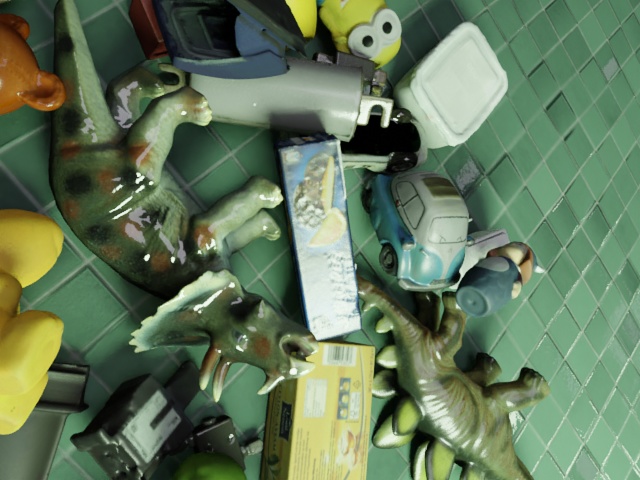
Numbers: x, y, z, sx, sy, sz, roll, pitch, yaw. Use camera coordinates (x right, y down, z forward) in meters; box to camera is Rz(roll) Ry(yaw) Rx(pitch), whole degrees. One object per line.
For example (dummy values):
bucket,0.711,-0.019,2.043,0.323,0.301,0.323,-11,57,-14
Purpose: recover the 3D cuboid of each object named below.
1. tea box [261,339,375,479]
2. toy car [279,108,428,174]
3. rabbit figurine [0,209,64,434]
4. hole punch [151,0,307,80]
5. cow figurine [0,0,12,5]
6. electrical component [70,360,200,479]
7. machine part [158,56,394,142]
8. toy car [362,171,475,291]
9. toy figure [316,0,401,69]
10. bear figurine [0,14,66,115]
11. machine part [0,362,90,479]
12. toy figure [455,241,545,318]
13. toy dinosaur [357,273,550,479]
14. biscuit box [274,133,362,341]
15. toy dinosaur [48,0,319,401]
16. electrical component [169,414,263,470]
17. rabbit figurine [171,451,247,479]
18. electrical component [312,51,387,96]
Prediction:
tea box,-0.001,0.193,0.580,0.098,0.068,0.169,12,80,-28
toy car,0.044,-0.120,0.648,0.202,0.056,0.073,-2,80,-27
rabbit figurine,-0.272,0.045,0.421,0.162,0.121,0.173,15,49,-10
hole punch,-0.084,-0.203,0.493,0.115,0.092,0.142,15,40,-47
cow figurine,-0.321,-0.222,0.443,0.098,0.068,0.167,50,64,-23
electrical component,-0.159,0.162,0.499,0.074,0.048,0.119,55,32,-16
machine part,-0.044,-0.152,0.554,0.243,0.079,0.079,7,80,-4
toy car,0.123,-0.027,0.635,0.109,0.103,0.162,0,57,-29
toy figure,0.035,-0.293,0.647,0.180,0.082,0.089,55,27,-5
bear figurine,-0.307,-0.120,0.388,0.196,0.132,0.120,-27,76,-11
machine part,-0.248,0.171,0.458,0.084,0.039,0.139,21,73,-32
toy figure,0.218,0.039,0.637,0.064,0.057,0.154,40,45,22
toy dinosaur,0.179,0.222,0.666,0.471,0.105,0.198,46,72,-8
biscuit box,-0.001,-0.002,0.544,0.059,0.063,0.202,-11,106,-7
toy dinosaur,-0.159,-0.032,0.491,0.404,0.131,0.192,48,68,-9
electrical component,-0.105,0.210,0.545,0.094,0.021,0.063,-15,92,-30
rabbit figurine,-0.104,0.265,0.464,0.159,0.121,0.170,21,97,-51
electrical component,0.027,-0.190,0.632,0.102,0.078,0.045,8,85,-30
